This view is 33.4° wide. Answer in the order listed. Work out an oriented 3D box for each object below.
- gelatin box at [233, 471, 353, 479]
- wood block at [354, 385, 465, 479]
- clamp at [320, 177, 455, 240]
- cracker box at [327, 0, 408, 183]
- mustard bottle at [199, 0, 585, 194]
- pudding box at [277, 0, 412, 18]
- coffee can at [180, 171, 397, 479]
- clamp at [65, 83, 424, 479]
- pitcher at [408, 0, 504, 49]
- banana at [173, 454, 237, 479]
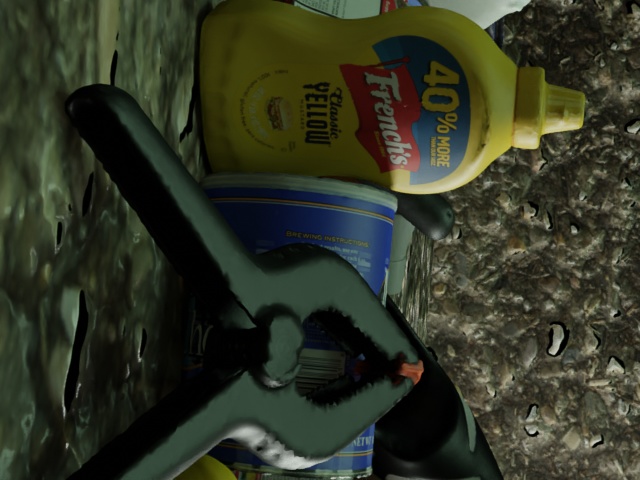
[{"bbox_3d":[-0.018,0.146,0.680,0.089,0.073,0.030,58,39,-76],"label":"gelatin box"},{"bbox_3d":[0.042,0.198,0.776,0.205,0.090,0.091,-39,109,-54],"label":"wood block"},{"bbox_3d":[-0.004,-0.059,0.641,0.171,0.120,0.039,55,43,-27],"label":"clamp"},{"bbox_3d":[0.029,-0.111,0.856,0.214,0.072,0.164,85,14,-48],"label":"cracker box"},{"bbox_3d":[0.037,-0.071,0.547,0.058,0.192,0.096,-67,159,-61],"label":"mustard bottle"},{"bbox_3d":[0.018,-0.121,0.685,0.039,0.113,0.090,-25,-128,56],"label":"pudding box"},{"bbox_3d":[-0.018,0.043,0.544,0.102,0.103,0.140,34,61,-79],"label":"coffee can"},{"bbox_3d":[-0.032,0.052,0.425,0.209,0.036,0.164,26,70,-46],"label":"clamp"},{"bbox_3d":[0.108,-0.253,1.072,0.149,0.145,0.243,-67,156,-55],"label":"pitcher"},{"bbox_3d":[-0.058,0.180,0.466,0.037,0.070,0.198,9,85,-40],"label":"banana"}]
